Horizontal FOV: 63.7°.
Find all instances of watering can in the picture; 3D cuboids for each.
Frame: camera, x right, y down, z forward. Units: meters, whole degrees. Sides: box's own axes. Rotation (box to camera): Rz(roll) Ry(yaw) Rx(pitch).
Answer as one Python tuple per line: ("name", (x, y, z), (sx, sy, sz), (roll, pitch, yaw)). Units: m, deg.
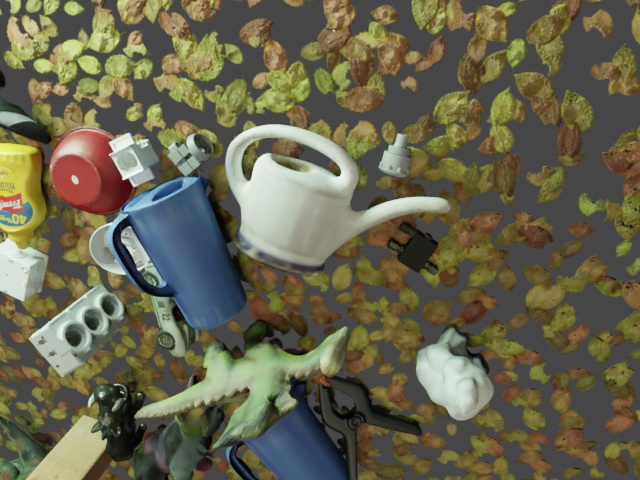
("watering can", (0.002, -0.040, 0.788), (0.348, 0.105, 0.220), (24, 114, 9))

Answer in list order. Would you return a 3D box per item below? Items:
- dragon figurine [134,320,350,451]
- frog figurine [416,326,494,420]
("dragon figurine", (-0.131, 0.246, 0.829), (0.411, 0.244, 0.121), (-29, 100, -3))
("frog figurine", (0.214, 0.230, 0.818), (0.122, 0.162, 0.136), (-14, 107, 18))
